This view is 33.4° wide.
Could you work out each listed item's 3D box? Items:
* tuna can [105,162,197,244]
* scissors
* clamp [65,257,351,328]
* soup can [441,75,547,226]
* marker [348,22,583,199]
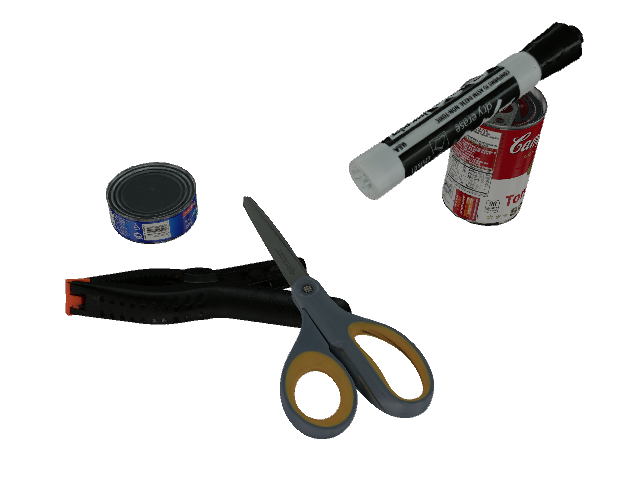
[{"bbox_3d":[-0.161,-0.036,1.024,0.086,0.034,0.086,0,43,0],"label":"tuna can"},{"bbox_3d":[-0.018,0.047,0.650,0.096,0.016,0.202,-33,54,-27],"label":"scissors"},{"bbox_3d":[-0.085,0.043,0.814,0.209,0.036,0.165,-2,11,-20],"label":"clamp"},{"bbox_3d":[0.135,-0.070,0.844,0.068,0.102,0.068,3,43,-3],"label":"soup can"},{"bbox_3d":[0.064,-0.057,0.447,0.121,0.020,0.020,-35,12,-17],"label":"marker"}]
